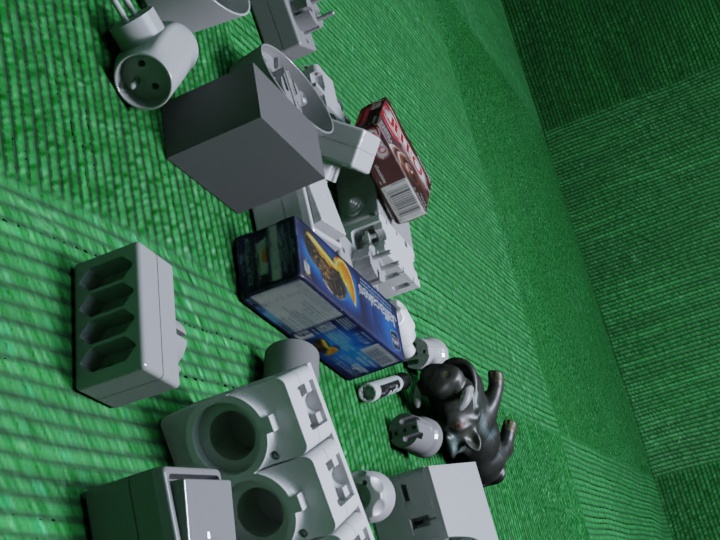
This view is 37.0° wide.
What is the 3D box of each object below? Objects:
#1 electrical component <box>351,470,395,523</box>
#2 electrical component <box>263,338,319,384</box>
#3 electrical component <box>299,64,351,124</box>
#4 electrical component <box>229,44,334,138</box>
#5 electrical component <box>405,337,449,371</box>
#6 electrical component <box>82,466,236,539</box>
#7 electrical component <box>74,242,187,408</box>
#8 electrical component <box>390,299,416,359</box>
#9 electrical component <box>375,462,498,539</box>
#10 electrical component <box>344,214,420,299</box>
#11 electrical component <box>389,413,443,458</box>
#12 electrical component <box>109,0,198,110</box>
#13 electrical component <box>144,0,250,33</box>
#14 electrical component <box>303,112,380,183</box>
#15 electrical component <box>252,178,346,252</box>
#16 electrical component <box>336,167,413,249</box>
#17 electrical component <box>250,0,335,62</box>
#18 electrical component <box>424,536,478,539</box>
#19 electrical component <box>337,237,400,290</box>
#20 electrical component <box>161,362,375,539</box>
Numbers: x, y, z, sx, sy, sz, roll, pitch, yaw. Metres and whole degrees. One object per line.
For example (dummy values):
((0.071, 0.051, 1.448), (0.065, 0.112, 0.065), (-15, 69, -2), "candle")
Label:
((0.009, 0.189, 0.895), (0.062, 0.043, 0.043), (27, 46, -66), "electrical component")
((-0.053, 0.096, 0.814), (0.043, 0.043, 0.081), (54, 24, -39), "electrical component")
((-0.048, -0.175, 1.123), (0.081, 0.042, 0.063), (41, 31, -57), "electrical component")
((-0.073, -0.159, 0.991), (0.099, 0.064, 0.099), (51, 27, -39), "electrical component")
((0.070, 0.093, 1.179), (0.046, 0.040, 0.040), (16, 56, -61), "electrical component")
((-0.101, 0.158, 0.582), (0.062, 0.061, 0.096), (27, 46, -64), "electrical component")
((-0.130, 0.040, 0.648), (0.076, 0.047, 0.083), (44, 31, -55), "electrical component")
((0.037, 0.064, 1.106), (0.043, 0.043, 0.062), (-85, 151, -53), "electrical component")
((0.071, 0.230, 0.995), (0.150, 0.062, 0.089), (20, 52, -67), "electrical component")
((0.016, -0.010, 1.104), (0.089, 0.056, 0.050), (43, 31, -53), "electrical component")
((0.054, 0.162, 1.060), (0.046, 0.040, 0.040), (30, 43, -54), "electrical component")
((-0.158, -0.167, 0.792), (0.079, 0.043, 0.077), (61, 20, -24), "electrical component")
((-0.142, -0.243, 0.885), (0.099, 0.064, 0.099), (55, 23, -38), "electrical component")
((-0.035, -0.108, 1.049), (0.047, 0.083, 0.075), (13, 97, -69), "electrical component")
((-0.057, -0.060, 0.940), (0.062, 0.061, 0.096), (30, 43, -63), "electrical component")
((0.014, -0.065, 1.169), (0.099, 0.048, 0.099), (48, 28, -48), "electrical component")
((-0.063, -0.259, 1.110), (0.065, 0.077, 0.047), (71, 18, 3), "electrical component")
((0.048, 0.253, 0.841), (0.108, 0.108, 0.060), (-2, 79, -71), "electrical component")
((0.000, 0.000, 1.016), (0.083, 0.076, 0.047), (50, 26, -45), "electrical component")
((-0.055, 0.146, 0.680), (0.150, 0.089, 0.062), (70, 18, 1), "electrical component")
